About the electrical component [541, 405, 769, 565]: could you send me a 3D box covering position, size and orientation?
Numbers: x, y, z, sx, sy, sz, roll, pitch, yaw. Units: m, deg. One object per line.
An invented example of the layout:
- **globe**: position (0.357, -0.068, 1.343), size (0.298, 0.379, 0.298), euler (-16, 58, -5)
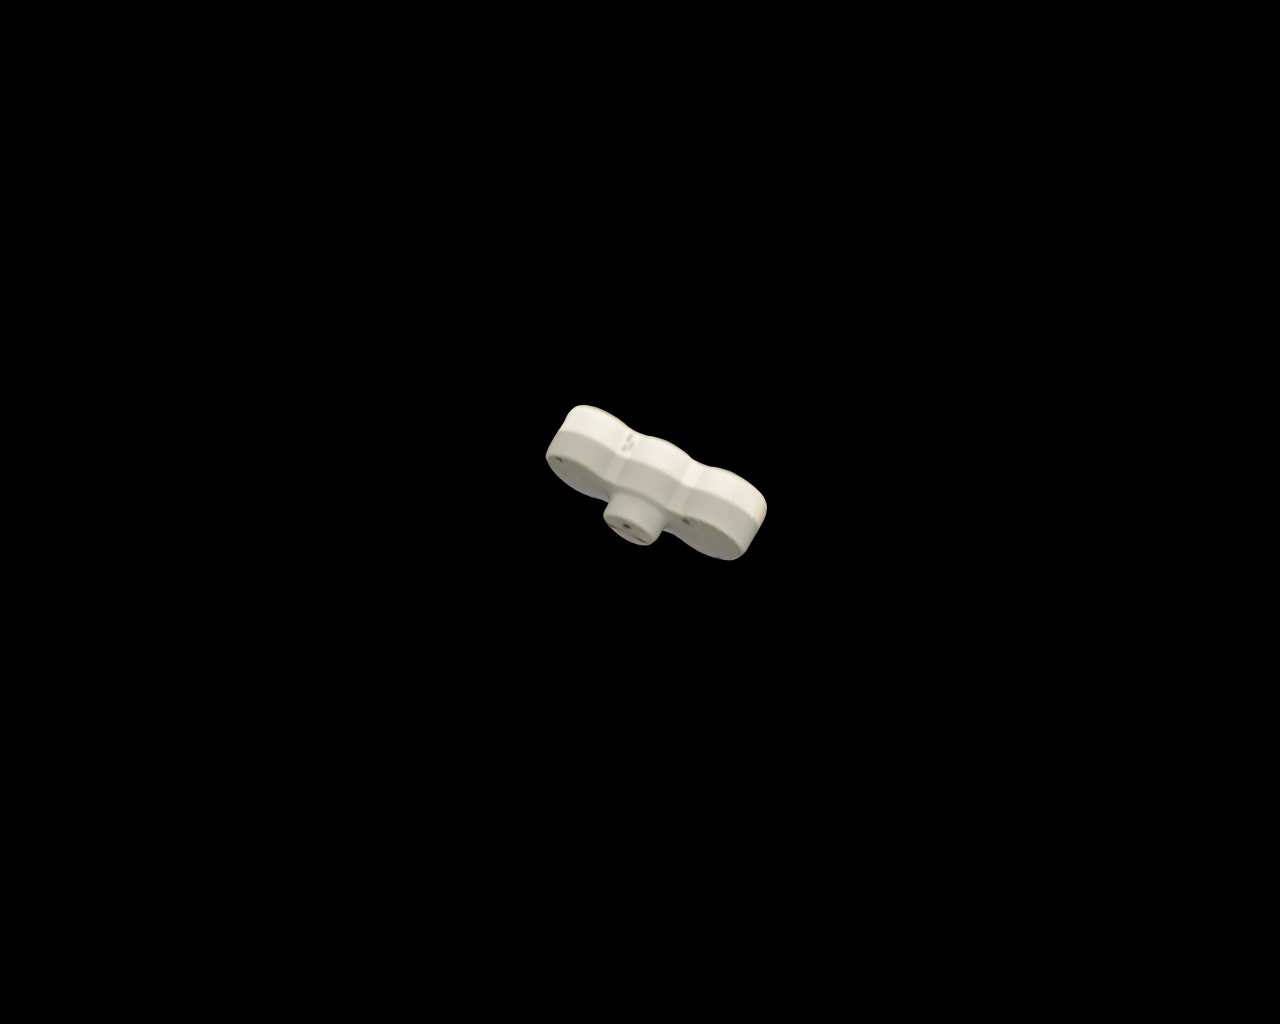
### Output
- **electrical component**: position (0.001, -0.003, 0.650), size (0.138, 0.074, 0.052), euler (26, -20, 11)
